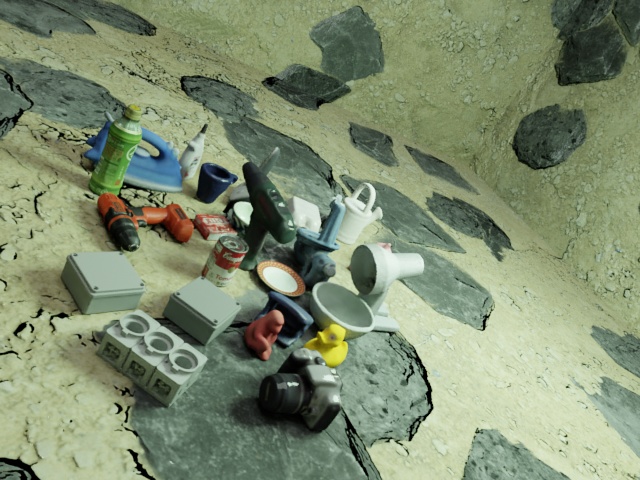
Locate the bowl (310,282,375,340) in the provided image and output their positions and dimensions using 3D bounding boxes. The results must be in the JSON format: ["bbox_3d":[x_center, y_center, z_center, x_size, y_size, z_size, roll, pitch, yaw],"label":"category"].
[{"bbox_3d":[0.039,0.177,1.329,0.168,0.074,0.167,26,24,-12],"label":"bowl"}]

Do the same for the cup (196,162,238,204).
[{"bbox_3d":[-0.283,-0.147,1.548,0.118,0.095,0.091,2,37,-48],"label":"cup"}]

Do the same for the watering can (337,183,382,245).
[{"bbox_3d":[0.116,-0.091,1.792,0.100,0.194,0.173,44,27,27],"label":"watering can"}]

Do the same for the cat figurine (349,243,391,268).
[{"bbox_3d":[0.159,0.050,1.664,0.067,0.117,0.128,43,26,24],"label":"cat figurine"}]

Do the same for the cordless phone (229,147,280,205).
[{"bbox_3d":[-0.176,-0.175,1.619,0.094,0.185,0.147,26,24,-11],"label":"cordless phone"}]

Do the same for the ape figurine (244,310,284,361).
[{"bbox_3d":[-0.103,0.179,1.134,0.076,0.092,0.078,42,26,22],"label":"ape figurine"}]

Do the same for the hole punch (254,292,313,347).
[{"bbox_3d":[-0.070,0.155,1.222,0.108,0.091,0.101,36,24,11],"label":"hole punch"}]

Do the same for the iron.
[{"bbox_3d":[-0.444,-0.218,1.436,0.259,0.141,0.118,18,27,-29],"label":"iron"}]

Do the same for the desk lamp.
[{"bbox_3d":[0.150,0.112,1.414,0.204,0.213,0.117,12,30,-37],"label":"desk lamp"}]

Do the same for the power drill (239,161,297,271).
[{"bbox_3d":[-0.156,-0.045,1.361,0.076,0.208,0.229,0,38,-50],"label":"power drill"}]

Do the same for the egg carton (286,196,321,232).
[{"bbox_3d":[-0.054,-0.067,1.698,0.107,0.069,0.150,23,25,-20],"label":"egg carton"}]

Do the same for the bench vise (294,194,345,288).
[{"bbox_3d":[0.022,0.006,1.459,0.122,0.219,0.206,7,33,-43],"label":"bench vise"}]

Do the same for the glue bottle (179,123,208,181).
[{"bbox_3d":[-0.345,-0.243,1.565,0.037,0.173,0.078,33,24,4],"label":"glue bottle"}]

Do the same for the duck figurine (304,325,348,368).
[{"bbox_3d":[0.023,0.218,1.216,0.105,0.086,0.077,11,31,-39],"label":"duck figurine"}]

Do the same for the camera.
[{"bbox_3d":[-0.039,0.260,1.041,0.137,0.100,0.142,13,29,-35],"label":"camera"}]
